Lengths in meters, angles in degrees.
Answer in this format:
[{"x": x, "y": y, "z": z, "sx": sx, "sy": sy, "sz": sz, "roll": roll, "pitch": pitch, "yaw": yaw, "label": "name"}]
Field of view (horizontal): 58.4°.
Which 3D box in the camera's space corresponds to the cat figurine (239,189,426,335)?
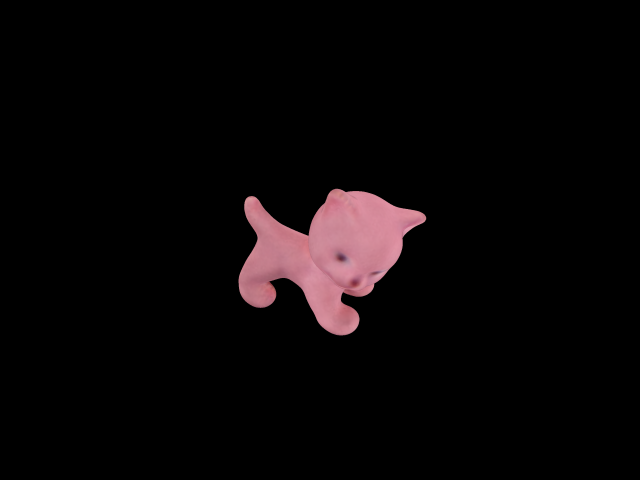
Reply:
[{"x": 0.004, "y": 0.001, "z": 0.400, "sx": 0.127, "sy": 0.118, "sz": 0.067, "roll": 15, "pitch": 46, "yaw": 15, "label": "cat figurine"}]
